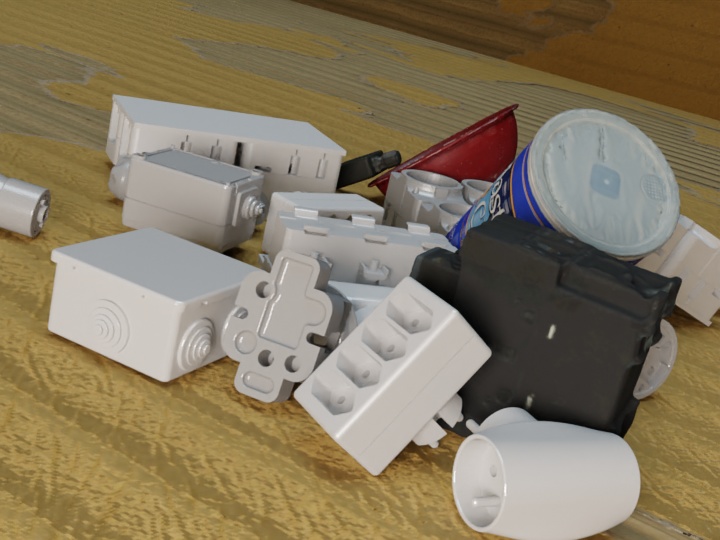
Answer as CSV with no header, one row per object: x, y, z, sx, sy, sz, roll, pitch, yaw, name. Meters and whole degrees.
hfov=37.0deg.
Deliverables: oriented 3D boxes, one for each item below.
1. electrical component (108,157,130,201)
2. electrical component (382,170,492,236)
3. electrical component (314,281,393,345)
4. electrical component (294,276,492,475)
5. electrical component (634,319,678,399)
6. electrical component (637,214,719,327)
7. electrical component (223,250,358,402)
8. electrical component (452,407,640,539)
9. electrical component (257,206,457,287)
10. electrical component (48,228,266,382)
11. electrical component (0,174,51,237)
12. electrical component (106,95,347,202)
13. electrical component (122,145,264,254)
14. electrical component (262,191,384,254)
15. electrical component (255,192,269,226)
-0.166,-0.066,0.852,0.061,0.035,0.035,19,18,11,electrical component
0.091,-0.028,0.876,0.105,0.060,0.186,8,18,-16,electrical component
0.005,0.037,0.636,0.077,0.043,0.079,7,19,-20,electrical component
0.026,0.062,0.536,0.075,0.083,0.047,48,-6,-36,electrical component
0.169,0.050,0.698,0.055,0.055,0.047,2,17,-32,electrical component
0.216,-0.035,0.855,0.186,0.060,0.105,27,12,-41,electrical component
-0.034,0.032,0.582,0.058,0.078,0.057,18,-1,19,electrical component
0.079,0.091,0.516,0.077,0.043,0.079,4,19,-27,electrical component
0.000,0.000,0.715,0.121,0.063,0.078,7,18,-18,electrical component
-0.113,0.018,0.601,0.100,0.048,0.100,20,19,22,electrical component
-0.244,-0.047,0.728,0.065,0.044,0.044,18,17,-1,electrical component
-0.121,-0.101,0.952,0.186,0.060,0.105,5,19,-24,electrical component
-0.116,-0.047,0.782,0.096,0.061,0.062,17,18,15,electrical component
-0.039,-0.038,0.833,0.083,0.047,0.076,-2,22,-40,electrical component
-0.107,-0.060,0.859,0.081,0.043,0.043,24,20,31,electrical component
